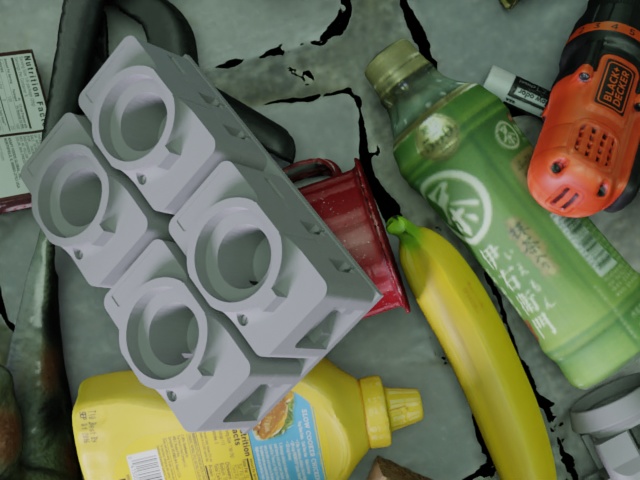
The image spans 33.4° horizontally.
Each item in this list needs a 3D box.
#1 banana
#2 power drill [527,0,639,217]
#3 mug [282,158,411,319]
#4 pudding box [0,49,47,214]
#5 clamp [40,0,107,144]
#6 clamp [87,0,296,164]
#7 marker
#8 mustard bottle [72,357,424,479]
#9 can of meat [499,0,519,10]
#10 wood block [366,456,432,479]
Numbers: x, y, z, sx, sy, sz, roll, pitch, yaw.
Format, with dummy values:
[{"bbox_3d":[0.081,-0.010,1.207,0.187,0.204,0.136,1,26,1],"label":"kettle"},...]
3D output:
[{"bbox_3d":[0.088,0.071,0.610,0.037,0.069,0.198,-26,94,31],"label":"banana"},{"bbox_3d":[0.217,-0.059,0.601,0.187,0.057,0.184,27,60,-2],"label":"power drill"},{"bbox_3d":[-0.004,0.001,0.613,0.081,0.093,0.117,-19,55,5],"label":"mug"},{"bbox_3d":[-0.211,-0.058,0.619,0.113,0.039,0.090,-14,84,-32],"label":"pudding box"},{"bbox_3d":[-0.149,-0.177,0.605,0.164,0.036,0.210,40,84,-11],"label":"clamp"},{"bbox_3d":[-0.091,-0.091,0.640,0.120,0.039,0.171,-20,86,0],"label":"clamp"},{"bbox_3d":[0.155,-0.072,0.640,0.121,0.020,0.020,25,87,4],"label":"marker"},{"bbox_3d":[-0.036,0.110,0.608,0.191,0.058,0.096,-10,113,1],"label":"mustard bottle"},{"bbox_3d":[0.133,-0.201,0.631,0.084,0.057,0.102,-22,86,-2],"label":"can of meat"},{"bbox_3d":[0.031,0.236,0.588,0.091,0.090,0.206,25,87,2],"label":"wood block"}]
